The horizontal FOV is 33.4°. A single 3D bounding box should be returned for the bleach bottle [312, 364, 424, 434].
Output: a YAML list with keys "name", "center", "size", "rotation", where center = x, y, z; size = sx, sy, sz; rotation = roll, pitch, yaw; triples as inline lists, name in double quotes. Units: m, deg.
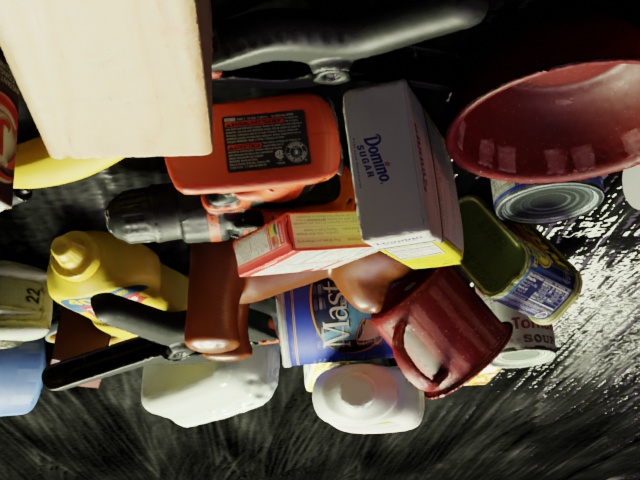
- name: "bleach bottle"
  center: [0.049, 0.147, 1.002]
  size: [0.102, 0.068, 0.251]
  rotation: [-5, 169, 4]

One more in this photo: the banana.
- name: "banana"
  center: [-0.148, -0.073, 0.682]
  size: [0.069, 0.037, 0.198]
  rotation: [21, 148, -32]

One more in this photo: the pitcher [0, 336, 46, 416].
- name: "pitcher"
  center: [-0.391, 0.107, 0.997]
  size: [0.242, 0.149, 0.145]
  rotation: [4, 142, -29]

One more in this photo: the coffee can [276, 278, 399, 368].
- name: "coffee can"
  center: [0.033, 0.058, 0.963]
  size: [0.140, 0.103, 0.103]
  rotation: [-5, 159, 0]

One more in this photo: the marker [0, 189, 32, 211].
- name: "marker"
  center: [-0.260, -0.023, 0.809]
  size: [0.121, 0.020, 0.020]
  rotation: [-19, 155, 33]

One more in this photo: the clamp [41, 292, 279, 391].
- name: "clamp"
  center: [-0.129, 0.082, 0.938]
  size: [0.209, 0.036, 0.165]
  rotation: [-5, 155, -25]

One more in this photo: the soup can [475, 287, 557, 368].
- name: "soup can"
  center: [0.183, 0.064, 1.006]
  size: [0.068, 0.102, 0.068]
  rotation: [-3, 159, -1]

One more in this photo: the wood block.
- name: "wood block"
  center: [-0.098, -0.122, 0.483]
  size: [0.090, 0.091, 0.206]
  rotation: [-2, 159, -4]

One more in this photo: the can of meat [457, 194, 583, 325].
- name: "can of meat"
  center: [0.154, 0.015, 0.879]
  size: [0.083, 0.102, 0.057]
  rotation: [23, 113, -45]

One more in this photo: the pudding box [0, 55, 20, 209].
- name: "pudding box"
  center: [-0.210, -0.075, 0.585]
  size: [0.039, 0.090, 0.113]
  rotation: [-11, 158, 18]

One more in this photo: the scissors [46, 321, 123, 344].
- name: "scissors"
  center: [-0.191, 0.086, 1.112]
  size: [0.202, 0.016, 0.096]
  rotation: [-12, 159, 19]

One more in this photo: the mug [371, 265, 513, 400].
- name: "mug"
  center: [0.091, 0.074, 0.859]
  size: [0.093, 0.081, 0.117]
  rotation: [-36, -172, 40]

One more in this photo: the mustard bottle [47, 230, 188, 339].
- name: "mustard bottle"
  center: [-0.180, 0.036, 0.924]
  size: [0.096, 0.058, 0.191]
  rotation: [-10, 158, 12]

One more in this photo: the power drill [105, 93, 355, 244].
- name: "power drill"
  center: [-0.061, -0.040, 0.718]
  size: [0.184, 0.057, 0.188]
  rotation: [-9, 171, -5]

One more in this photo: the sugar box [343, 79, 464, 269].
- name: "sugar box"
  center: [0.057, -0.036, 0.689]
  size: [0.048, 0.093, 0.176]
  rotation: [-10, 170, 15]

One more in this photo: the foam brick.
- name: "foam brick"
  center: [-0.229, 0.096, 1.029]
  size: [0.051, 0.078, 0.053]
  rotation: [13, 148, -13]

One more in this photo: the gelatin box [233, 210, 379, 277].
- name: "gelatin box"
  center: [-0.005, 0.001, 0.748]
  size: [0.089, 0.030, 0.073]
  rotation: [-4, 168, -35]

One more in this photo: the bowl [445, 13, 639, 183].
- name: "bowl"
  center: [0.155, -0.092, 0.660]
  size: [0.162, 0.055, 0.162]
  rotation: [-4, 159, -2]

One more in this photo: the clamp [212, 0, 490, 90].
- name: "clamp"
  center: [0.013, -0.112, 0.599]
  size: [0.171, 0.039, 0.120]
  rotation: [-4, 163, -8]

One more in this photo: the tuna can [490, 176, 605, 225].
- name: "tuna can"
  center: [0.175, -0.042, 0.825]
  size: [0.086, 0.034, 0.086]
  rotation: [-4, 159, -2]
